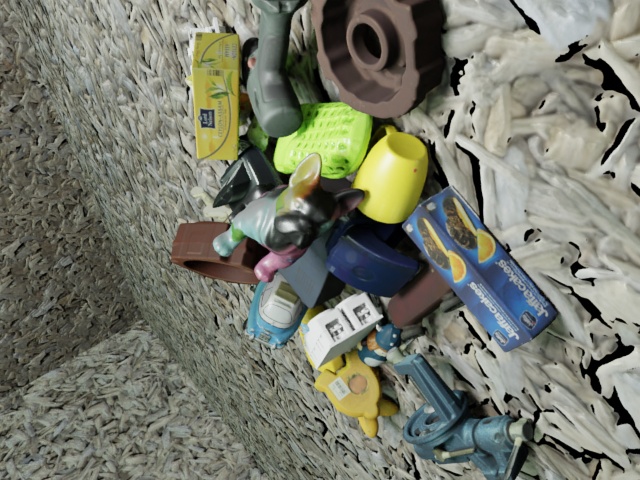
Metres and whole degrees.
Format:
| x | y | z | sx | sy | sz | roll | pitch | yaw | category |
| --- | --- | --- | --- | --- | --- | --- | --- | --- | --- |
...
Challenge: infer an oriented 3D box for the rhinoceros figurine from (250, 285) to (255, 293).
| x | y | z | sx | sy | sz | roll | pitch | yaw | category |
| --- | --- | --- | --- | --- | --- | --- | --- | --- | --- |
| -0.116 | 0.126 | 1.253 | 0.190 | 0.073 | 0.112 | 45 | 151 | 26 | rhinoceros figurine |

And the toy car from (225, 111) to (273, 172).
| x | y | z | sx | sy | sz | roll | pitch | yaw | category |
| --- | --- | --- | --- | --- | --- | --- | --- | --- | --- |
| -0.124 | -0.162 | 0.969 | 0.056 | 0.073 | 0.201 | 25 | 154 | -9 | toy car |

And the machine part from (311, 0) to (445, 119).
| x | y | z | sx | sy | sz | roll | pitch | yaw | category |
| --- | --- | --- | --- | --- | --- | --- | --- | --- | --- |
| 0.064 | -0.226 | 0.610 | 0.180 | 0.056 | 0.179 | 40 | 148 | 31 | machine part |

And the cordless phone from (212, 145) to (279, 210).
| x | y | z | sx | sy | sz | roll | pitch | yaw | category |
| --- | --- | --- | --- | --- | --- | --- | --- | --- | --- |
| -0.080 | -0.072 | 0.935 | 0.184 | 0.089 | 0.146 | 26 | 153 | -19 | cordless phone |

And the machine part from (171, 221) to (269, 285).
| x | y | z | sx | sy | sz | roll | pitch | yaw | category |
| --- | --- | --- | --- | --- | --- | --- | --- | --- | --- |
| -0.193 | 0.030 | 1.134 | 0.201 | 0.087 | 0.201 | 0 | 159 | 32 | machine part |

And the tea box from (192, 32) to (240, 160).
| x | y | z | sx | sy | sz | roll | pitch | yaw | category |
| --- | --- | --- | --- | --- | --- | --- | --- | --- | --- |
| -0.156 | -0.215 | 0.820 | 0.169 | 0.068 | 0.098 | 103 | 164 | -51 | tea box |

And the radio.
| x | y | z | sx | sy | sz | roll | pitch | yaw | category |
| --- | --- | --- | --- | --- | --- | --- | --- | --- | --- |
| -0.002 | -0.003 | 0.894 | 0.131 | 0.073 | 0.229 | 47 | 140 | 23 | radio |

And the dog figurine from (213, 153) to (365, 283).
| x | y | z | sx | sy | sz | roll | pitch | yaw | category |
| --- | --- | --- | --- | --- | --- | --- | --- | --- | --- |
| -0.033 | -0.043 | 0.728 | 0.108 | 0.191 | 0.219 | 41 | 132 | -15 | dog figurine |

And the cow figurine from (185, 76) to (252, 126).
| x | y | z | sx | sy | sz | roll | pitch | yaw | category |
| --- | --- | --- | --- | --- | --- | --- | --- | --- | --- |
| -0.175 | -0.244 | 0.983 | 0.168 | 0.068 | 0.098 | 40 | 153 | 38 | cow figurine |

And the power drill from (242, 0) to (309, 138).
| x | y | z | sx | sy | sz | roll | pitch | yaw | category |
| --- | --- | --- | --- | --- | --- | --- | --- | --- | --- |
| -0.072 | -0.268 | 0.721 | 0.207 | 0.086 | 0.232 | 111 | 149 | -52 | power drill |

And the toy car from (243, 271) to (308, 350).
| x | y | z | sx | sy | sz | roll | pitch | yaw | category |
| --- | --- | --- | --- | --- | --- | --- | --- | --- | --- |
| -0.074 | 0.114 | 0.991 | 0.109 | 0.162 | 0.103 | 27 | 137 | -2 | toy car |

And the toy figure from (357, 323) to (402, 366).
| x | y | z | sx | sy | sz | roll | pitch | yaw | category |
| --- | --- | --- | --- | --- | --- | --- | --- | --- | --- |
| 0.109 | 0.185 | 0.947 | 0.154 | 0.064 | 0.058 | 118 | 134 | -64 | toy figure |

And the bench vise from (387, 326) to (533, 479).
| x | y | z | sx | sy | sz | roll | pitch | yaw | category |
| --- | --- | --- | --- | --- | --- | --- | --- | --- | --- |
| 0.194 | 0.259 | 0.815 | 0.240 | 0.129 | 0.223 | 54 | 151 | -1 | bench vise |

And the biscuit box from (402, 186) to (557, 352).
| x | y | z | sx | sy | sz | roll | pitch | yaw | category |
| --- | --- | --- | --- | --- | --- | --- | --- | --- | --- |
| 0.191 | 0.034 | 0.652 | 0.203 | 0.059 | 0.062 | 52 | 152 | 13 | biscuit box |

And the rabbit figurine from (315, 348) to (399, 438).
| x | y | z | sx | sy | sz | roll | pitch | yaw | category |
| --- | --- | --- | --- | --- | --- | --- | --- | --- | --- |
| 0.082 | 0.308 | 1.091 | 0.162 | 0.122 | 0.173 | 42 | 164 | 12 | rabbit figurine |

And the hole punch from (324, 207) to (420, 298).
| x | y | z | sx | sy | sz | roll | pitch | yaw | category |
| --- | --- | --- | --- | --- | --- | --- | --- | --- | --- |
| 0.071 | 0.022 | 0.750 | 0.142 | 0.116 | 0.092 | 120 | 149 | -60 | hole punch |

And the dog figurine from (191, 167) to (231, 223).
| x | y | z | sx | sy | sz | roll | pitch | yaw | category |
| --- | --- | --- | --- | --- | --- | --- | --- | --- | --- |
| -0.179 | -0.040 | 1.179 | 0.172 | 0.121 | 0.190 | 49 | 165 | 40 | dog figurine |

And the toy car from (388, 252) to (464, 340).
| x | y | z | sx | sy | sz | roll | pitch | yaw | category |
| --- | --- | --- | --- | --- | --- | --- | --- | --- | --- |
| 0.151 | 0.078 | 0.773 | 0.202 | 0.053 | 0.089 | 120 | 137 | -58 | toy car |
